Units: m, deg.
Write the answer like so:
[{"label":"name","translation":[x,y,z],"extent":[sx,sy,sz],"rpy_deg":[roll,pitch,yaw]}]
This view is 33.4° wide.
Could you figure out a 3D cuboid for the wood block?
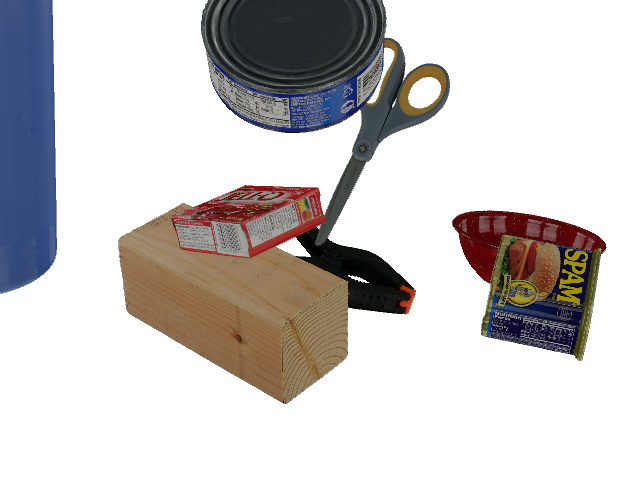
[{"label":"wood block","translation":[-0.082,0.053,0.984],"extent":[0.206,0.091,0.090],"rpy_deg":[25,41,33]}]

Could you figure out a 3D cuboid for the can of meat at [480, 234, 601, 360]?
[{"label":"can of meat","translation":[0.184,0.044,0.890],"extent":[0.084,0.057,0.102],"rpy_deg":[11,41,13]}]

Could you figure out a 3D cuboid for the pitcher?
[{"label":"pitcher","translation":[-0.236,-0.086,0.668],"extent":[0.149,0.243,0.145],"rpy_deg":[-3,26,-12]}]

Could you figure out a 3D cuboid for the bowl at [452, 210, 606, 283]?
[{"label":"bowl","translation":[0.216,0.016,1.130],"extent":[0.162,0.055,0.162],"rpy_deg":[6,17,-2]}]

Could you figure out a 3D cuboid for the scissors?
[{"label":"scissors","translation":[0.059,-0.086,0.961],"extent":[0.096,0.202,0.016],"rpy_deg":[8,-11,12]}]

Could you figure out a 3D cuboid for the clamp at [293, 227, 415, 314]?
[{"label":"clamp","translation":[0.002,0.032,1.189],"extent":[0.210,0.036,0.164],"rpy_deg":[28,35,18]}]

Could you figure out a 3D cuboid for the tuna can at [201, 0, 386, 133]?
[{"label":"tuna can","translation":[-0.012,-0.093,0.504],"extent":[0.086,0.086,0.034],"rpy_deg":[0,-32,2]}]

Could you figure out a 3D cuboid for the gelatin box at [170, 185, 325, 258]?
[{"label":"gelatin box","translation":[-0.053,-0.016,0.767],"extent":[0.073,0.030,0.089],"rpy_deg":[-25,20,-36]}]
